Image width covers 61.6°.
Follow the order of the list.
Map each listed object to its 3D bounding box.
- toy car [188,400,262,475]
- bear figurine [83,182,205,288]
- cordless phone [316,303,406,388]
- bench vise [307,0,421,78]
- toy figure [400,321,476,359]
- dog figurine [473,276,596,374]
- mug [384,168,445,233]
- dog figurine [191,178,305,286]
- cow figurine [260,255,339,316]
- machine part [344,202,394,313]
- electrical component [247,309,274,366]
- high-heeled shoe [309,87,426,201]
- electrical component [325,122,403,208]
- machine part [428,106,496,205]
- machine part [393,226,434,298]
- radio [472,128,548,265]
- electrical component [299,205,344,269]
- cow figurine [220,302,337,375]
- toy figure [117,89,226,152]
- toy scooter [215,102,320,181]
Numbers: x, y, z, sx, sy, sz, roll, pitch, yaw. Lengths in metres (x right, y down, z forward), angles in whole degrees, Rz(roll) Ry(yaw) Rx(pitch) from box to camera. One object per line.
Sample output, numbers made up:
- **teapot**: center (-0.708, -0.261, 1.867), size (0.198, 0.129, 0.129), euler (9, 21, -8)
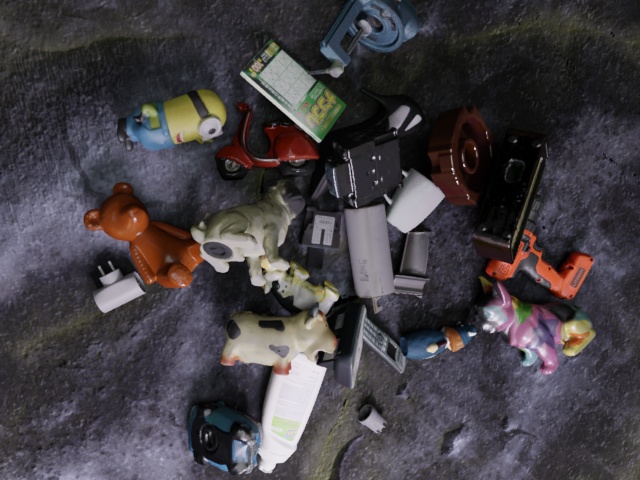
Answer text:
- **toy car**: center (-0.160, 0.353, 0.980), size (0.103, 0.162, 0.109), euler (0, 94, -55)
- **bear figurine**: center (-0.286, -0.013, 0.908), size (0.195, 0.132, 0.120), euler (50, 54, -16)
- **cordless phone**: center (0.091, 0.221, 1.002), size (0.089, 0.147, 0.184), euler (-29, 121, 37)
- **bench vise**: center (0.062, -0.386, 0.911), size (0.223, 0.129, 0.240), euler (40, 70, -31)
- **toy figure**: center (0.234, 0.195, 1.054), size (0.154, 0.064, 0.057), euler (-7, 133, -13)
- **dog figurine**: center (0.407, 0.144, 1.057), size (0.191, 0.108, 0.219), euler (-39, 99, -2)
- **mug**: center (0.162, -0.074, 0.998), size (0.109, 0.081, 0.107), euler (32, 98, -18)
- **dog figurine**: center (-0.117, -0.043, 0.908), size (0.172, 0.121, 0.190), euler (35, 47, -34)
- **cow figurine**: center (-0.055, 0.091, 0.990), size (0.167, 0.068, 0.098), euler (31, 97, -11)
- **machine part**: center (0.092, 0.017, 0.998), size (0.079, 0.079, 0.243), euler (-8, 99, -9)
- **electrical component**: center (-0.119, 0.178, 0.998), size (0.102, 0.045, 0.078), euler (-40, 101, -3)
- **high-heeled shoe**: center (0.087, -0.160, 0.980), size (0.145, 0.086, 0.248), euler (26, 97, -24)
- **electrical component**: center (0.073, -0.123, 0.914), size (0.134, 0.058, 0.114), euler (-25, 124, -18)
- **machine part**: center (0.258, -0.150, 0.971), size (0.179, 0.056, 0.179), euler (2, 87, -49)
- **machine part**: center (0.177, 0.040, 1.037), size (0.084, 0.039, 0.138), euler (11, 97, -6)
- **radio**: center (0.351, -0.081, 0.984), size (0.073, 0.131, 0.229), euler (16, 83, 25)
- **electrical component**: center (-0.002, -0.003, 0.995), size (0.075, 0.048, 0.119), euler (11, 93, -10)
- **cow figurine**: center (-0.068, 0.165, 0.931), size (0.195, 0.085, 0.127), euler (8, 91, 4)
- **toy figure**: center (-0.249, -0.202, 0.910), size (0.180, 0.082, 0.089), euler (-10, 100, -6)
- **toy scooter**: center (-0.094, -0.176, 0.944), size (0.184, 0.075, 0.135), euler (-4, 88, -10)
